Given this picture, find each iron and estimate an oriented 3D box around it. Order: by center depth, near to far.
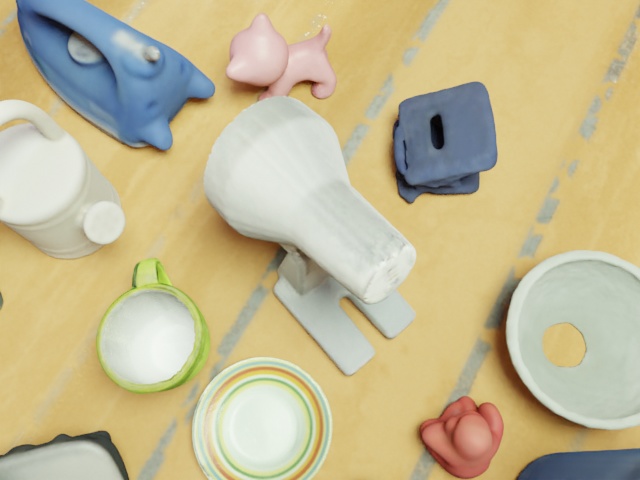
[{"bbox_3d":[-0.246,-0.209,0.607,0.258,0.141,0.119,31,74,8],"label":"iron"}]

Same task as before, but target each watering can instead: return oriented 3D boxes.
[{"bbox_3d":[-0.254,-0.055,0.528,0.173,0.194,0.101,12,72,2],"label":"watering can"}]

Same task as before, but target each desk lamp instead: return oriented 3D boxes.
[{"bbox_3d":[0.005,0.002,0.508,0.118,0.213,0.203,-40,77,-13],"label":"desk lamp"}]

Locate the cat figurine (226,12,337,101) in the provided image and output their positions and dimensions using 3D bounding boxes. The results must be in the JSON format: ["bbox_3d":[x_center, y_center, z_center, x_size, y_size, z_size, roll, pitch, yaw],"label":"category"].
[{"bbox_3d":[-0.044,-0.200,0.623,0.128,0.118,0.067,-19,73,-8],"label":"cat figurine"}]

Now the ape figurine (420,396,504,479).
[{"bbox_3d":[0.133,0.178,0.519,0.078,0.092,0.076,3,72,-1],"label":"ape figurine"}]

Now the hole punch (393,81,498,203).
[{"bbox_3d":[0.129,-0.105,0.612,0.101,0.091,0.108,-2,72,-3],"label":"hole punch"}]

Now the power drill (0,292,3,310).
[{"bbox_3d":[-0.374,0.051,0.481,0.075,0.208,0.230,30,73,8],"label":"power drill"}]

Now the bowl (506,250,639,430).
[{"bbox_3d":[0.255,0.098,0.558,0.167,0.075,0.167,1,72,-2],"label":"bowl"}]

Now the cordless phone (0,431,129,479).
[{"bbox_3d":[-0.240,0.206,0.448,0.147,0.185,0.094,-17,73,-7],"label":"cordless phone"}]
